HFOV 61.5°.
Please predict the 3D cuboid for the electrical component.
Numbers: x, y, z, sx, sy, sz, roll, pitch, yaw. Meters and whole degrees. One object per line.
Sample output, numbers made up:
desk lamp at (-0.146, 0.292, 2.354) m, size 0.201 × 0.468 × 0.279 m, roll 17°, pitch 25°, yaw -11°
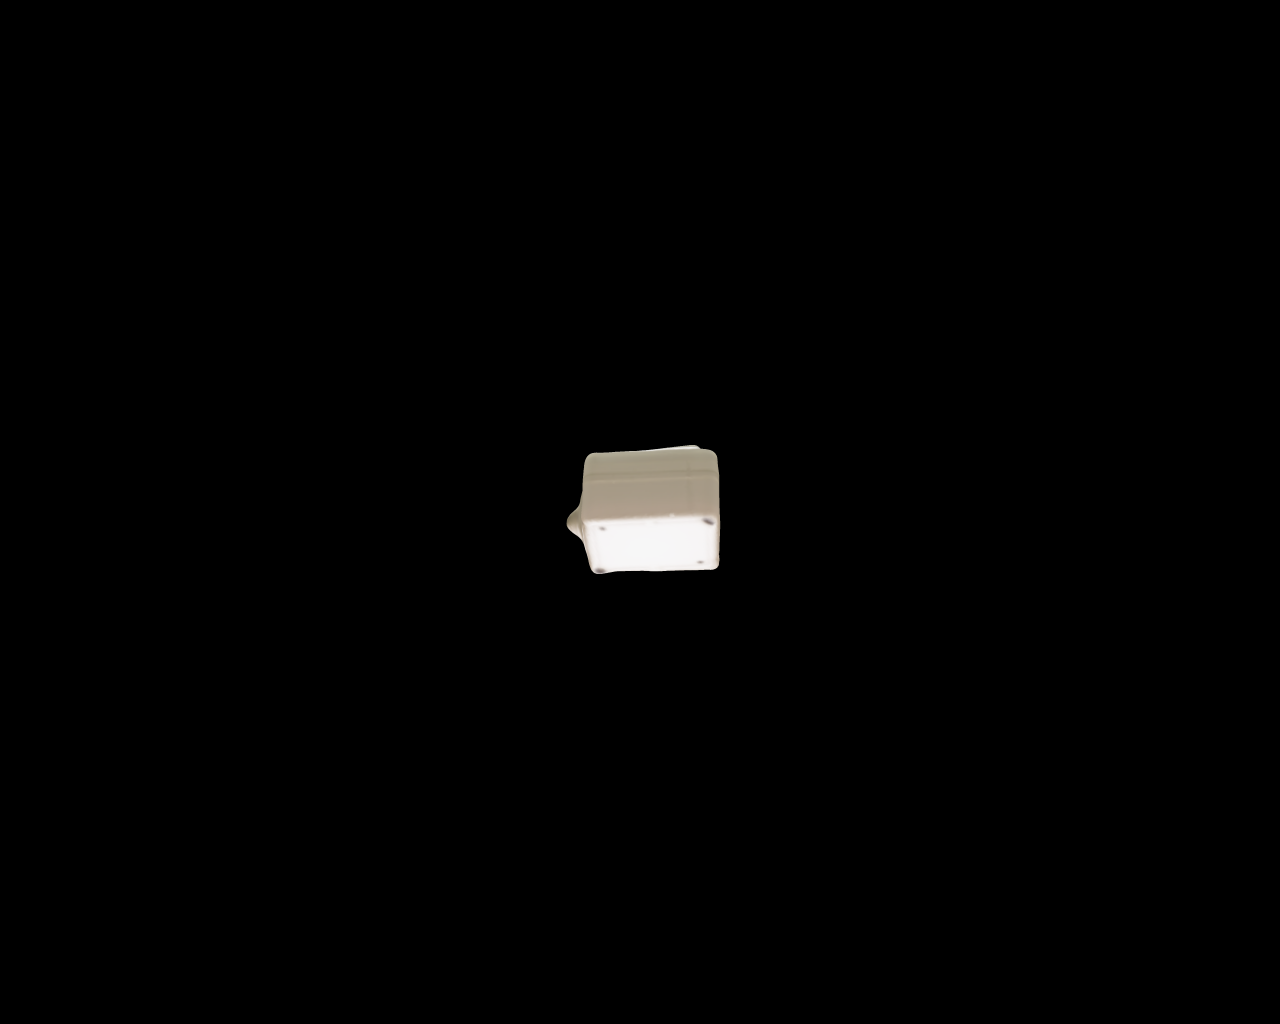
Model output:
electrical component at (0.001, -0.003, 0.650) m, size 0.096 × 0.061 × 0.061 m, roll -2°, pitch -36°, yaw 2°
